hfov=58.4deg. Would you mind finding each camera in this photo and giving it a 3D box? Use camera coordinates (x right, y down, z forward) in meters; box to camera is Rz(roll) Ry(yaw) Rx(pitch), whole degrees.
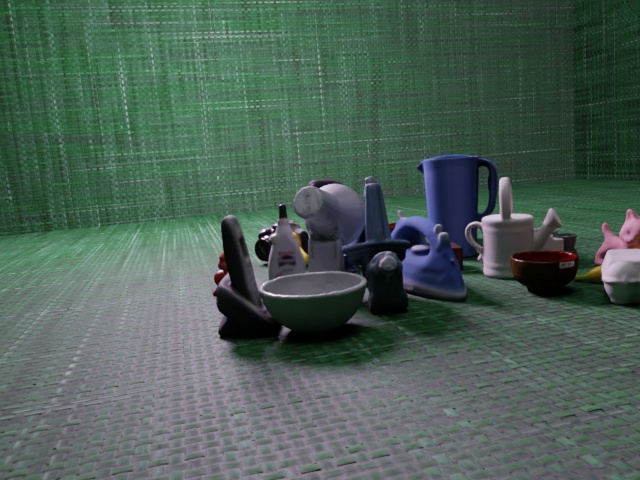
[{"bbox_3d":[-0.118,0.004,1.511,0.142,0.101,0.137,2,10,38],"label":"camera"}]

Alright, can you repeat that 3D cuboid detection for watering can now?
[{"bbox_3d":[0.380,-0.028,1.132,0.172,0.194,0.101,-4,8,3],"label":"watering can"}]

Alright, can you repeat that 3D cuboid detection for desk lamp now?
[{"bbox_3d":[0.010,0.004,1.049,0.117,0.213,0.204,-1,9,20],"label":"desk lamp"}]

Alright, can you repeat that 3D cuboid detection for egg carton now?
[{"bbox_3d":[0.509,0.057,0.916,0.107,0.069,0.151,-1,9,25],"label":"egg carton"}]

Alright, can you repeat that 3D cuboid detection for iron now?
[{"bbox_3d":[0.201,0.021,1.079,0.119,0.141,0.257,-7,9,-17],"label":"iron"}]

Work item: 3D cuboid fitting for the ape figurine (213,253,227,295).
[{"bbox_3d":[-0.182,0.065,1.155,0.076,0.092,0.077,-7,9,-13],"label":"ape figurine"}]

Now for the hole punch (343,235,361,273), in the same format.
[{"bbox_3d":[0.040,0.027,1.304,0.108,0.091,0.101,-2,9,14],"label":"hole punch"}]

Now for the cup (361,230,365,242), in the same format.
[{"bbox_3d":[0.105,-0.015,1.540,0.117,0.095,0.092,1,10,35],"label":"cup"}]

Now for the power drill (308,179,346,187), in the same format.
[{"bbox_3d":[0.033,-0.058,1.484,0.075,0.208,0.230,-1,9,22],"label":"power drill"}]

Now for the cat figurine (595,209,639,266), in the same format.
[{"bbox_3d":[0.601,-0.004,1.114,0.067,0.118,0.127,-8,9,-20],"label":"cat figurine"}]

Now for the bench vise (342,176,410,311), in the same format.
[{"bbox_3d":[0.112,0.001,0.987,0.122,0.220,0.207,-8,9,-20],"label":"bench vise"}]

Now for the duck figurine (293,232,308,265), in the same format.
[{"bbox_3d":[-0.068,0.022,1.411,0.077,0.086,0.105,-2,9,16],"label":"duck figurine"}]

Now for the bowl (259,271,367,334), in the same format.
[{"bbox_3d":[-0.008,0.100,0.877,0.167,0.075,0.167,-4,8,1],"label":"bowl"}]

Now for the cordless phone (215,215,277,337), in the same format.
[{"bbox_3d":[-0.117,0.048,0.911,0.094,0.185,0.147,-5,8,0],"label":"cordless phone"}]

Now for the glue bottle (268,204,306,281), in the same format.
[{"bbox_3d":[-0.071,0.014,1.163,0.078,0.173,0.037,-6,9,-12],"label":"glue bottle"}]
